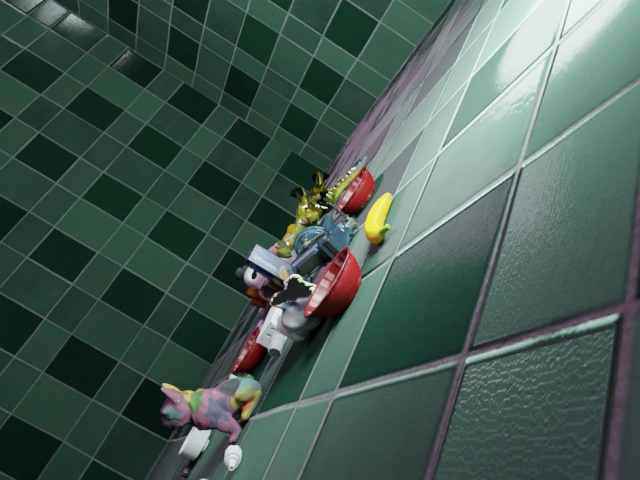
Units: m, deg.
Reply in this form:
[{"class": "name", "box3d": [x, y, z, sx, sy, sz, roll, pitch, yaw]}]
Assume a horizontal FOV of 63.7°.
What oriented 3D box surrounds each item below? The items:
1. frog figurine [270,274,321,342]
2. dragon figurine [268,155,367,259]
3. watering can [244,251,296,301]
[{"class": "frog figurine", "box3d": [-0.041, 0.171, 1.136, 0.140, 0.122, 0.156, -83, -12, -56]}, {"class": "dragon figurine", "box3d": [0.005, -0.081, 1.610, 0.415, 0.124, 0.237, -36, -28, -22]}, {"class": "watering can", "box3d": [-0.098, 0.076, 1.705, 0.347, 0.102, 0.229, -27, 36, 6]}]
